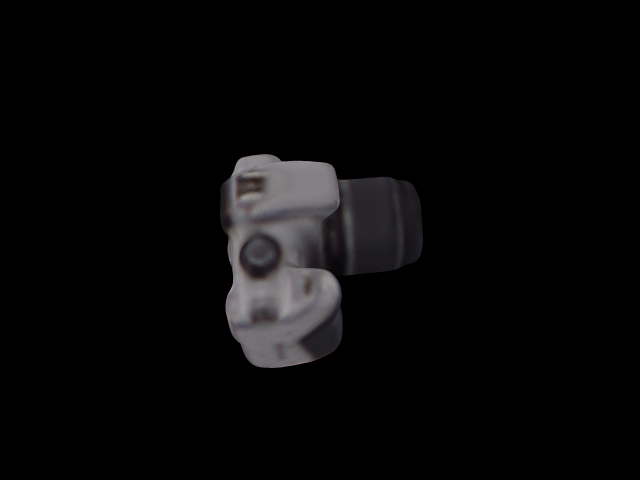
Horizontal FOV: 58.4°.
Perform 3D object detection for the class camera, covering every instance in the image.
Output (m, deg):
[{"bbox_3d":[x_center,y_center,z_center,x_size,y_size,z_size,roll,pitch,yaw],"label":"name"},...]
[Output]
[{"bbox_3d":[0.004,0.001,0.400,0.137,0.101,0.143,-5,59,-3],"label":"camera"}]
